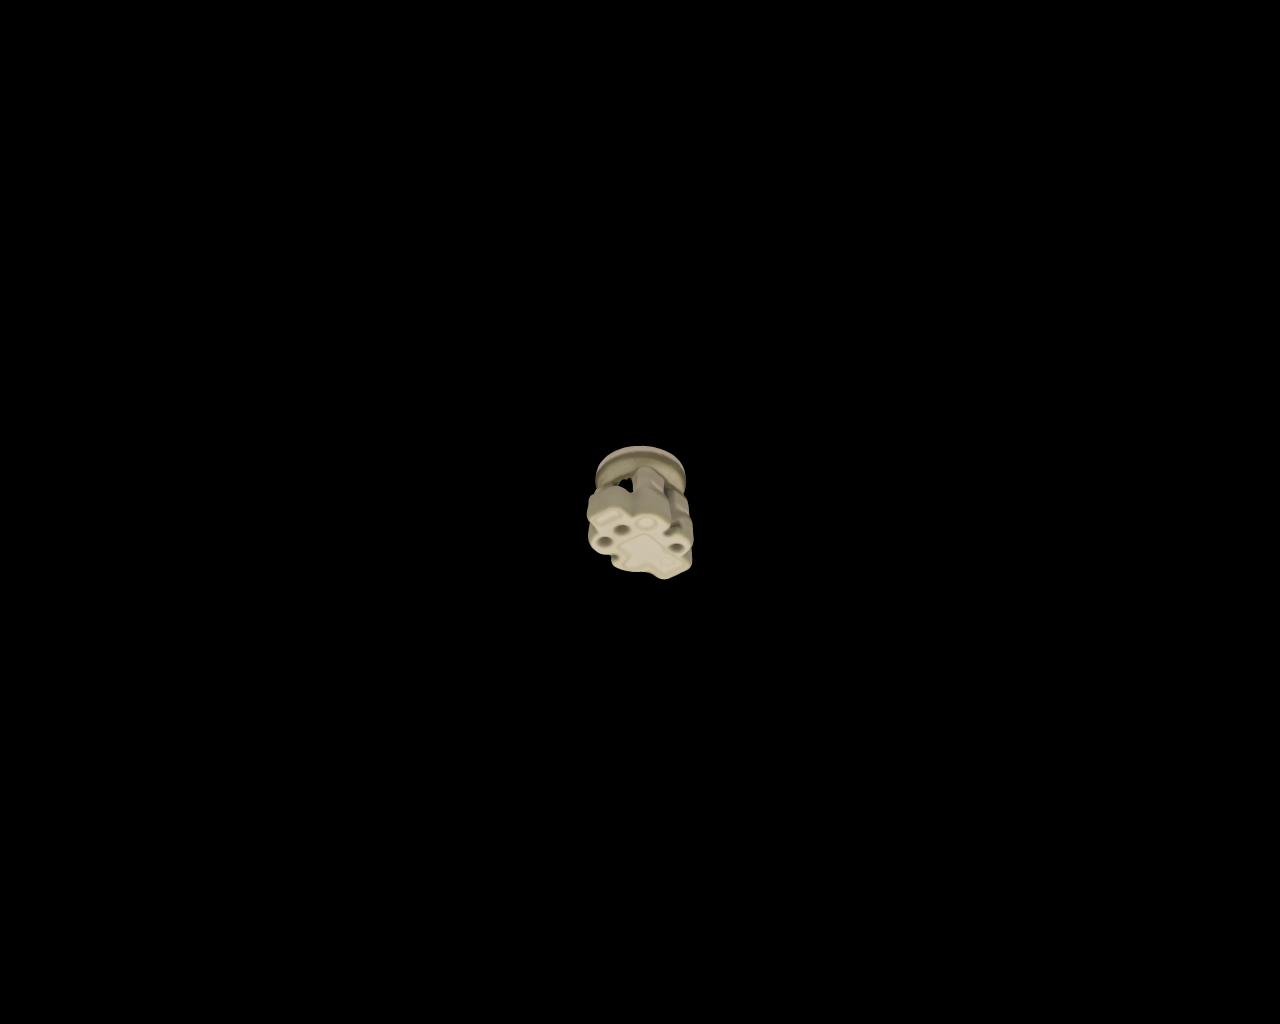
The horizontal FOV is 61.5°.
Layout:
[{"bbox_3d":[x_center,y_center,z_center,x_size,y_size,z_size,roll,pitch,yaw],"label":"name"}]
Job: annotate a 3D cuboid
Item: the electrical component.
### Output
[{"bbox_3d":[0.001,-0.003,0.650,0.058,0.057,0.078,-25,-44,28],"label":"electrical component"}]
